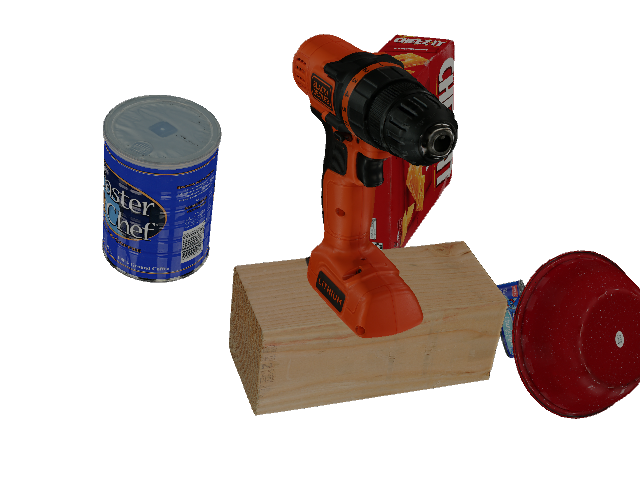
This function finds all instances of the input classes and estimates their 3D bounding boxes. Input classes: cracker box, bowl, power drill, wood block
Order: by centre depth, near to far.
[{"bbox_3d":[0.036,-0.032,0.719,0.057,0.188,0.185,-10,28,-19],"label":"power drill"},{"bbox_3d":[0.036,0.070,0.884,0.205,0.090,0.091,-6,36,-18],"label":"wood block"},{"bbox_3d":[0.260,0.090,1.000,0.161,0.162,0.055,0,0,-27],"label":"bowl"},{"bbox_3d":[0.073,-0.092,1.038,0.072,0.164,0.213,9,28,20],"label":"cracker box"}]

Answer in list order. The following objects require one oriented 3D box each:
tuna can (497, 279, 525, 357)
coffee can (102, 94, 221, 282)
[{"bbox_3d":[0.221,0.089,1.211,0.034,0.086,0.086,-13,-3,14],"label":"tuna can"},{"bbox_3d":[-0.147,-0.047,0.975,0.102,0.140,0.103,6,41,-5],"label":"coffee can"}]
